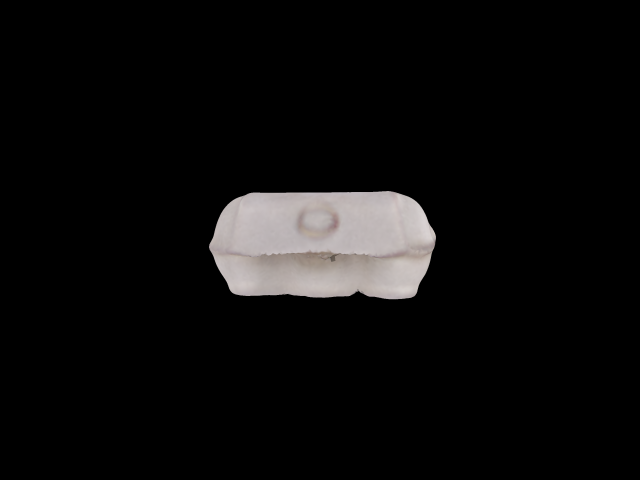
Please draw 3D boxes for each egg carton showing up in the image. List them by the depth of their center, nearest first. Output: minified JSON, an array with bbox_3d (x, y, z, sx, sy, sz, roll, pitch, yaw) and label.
[{"bbox_3d":[0.004,0.001,0.400,0.150,0.069,0.107,0,4,7],"label":"egg carton"}]
